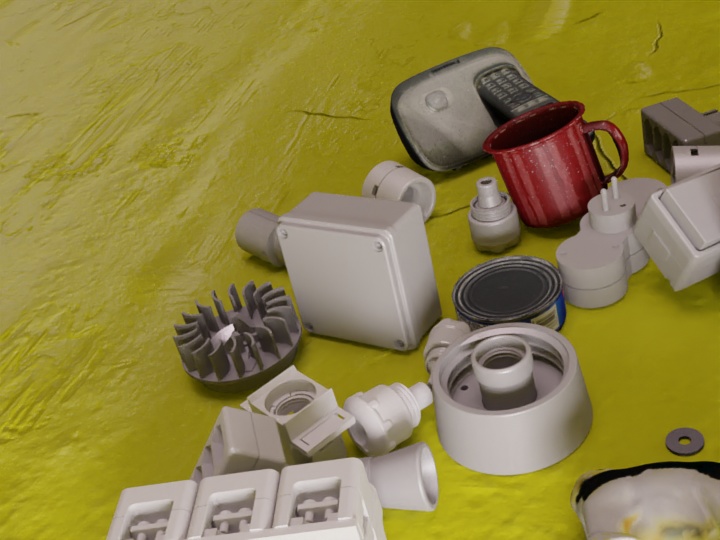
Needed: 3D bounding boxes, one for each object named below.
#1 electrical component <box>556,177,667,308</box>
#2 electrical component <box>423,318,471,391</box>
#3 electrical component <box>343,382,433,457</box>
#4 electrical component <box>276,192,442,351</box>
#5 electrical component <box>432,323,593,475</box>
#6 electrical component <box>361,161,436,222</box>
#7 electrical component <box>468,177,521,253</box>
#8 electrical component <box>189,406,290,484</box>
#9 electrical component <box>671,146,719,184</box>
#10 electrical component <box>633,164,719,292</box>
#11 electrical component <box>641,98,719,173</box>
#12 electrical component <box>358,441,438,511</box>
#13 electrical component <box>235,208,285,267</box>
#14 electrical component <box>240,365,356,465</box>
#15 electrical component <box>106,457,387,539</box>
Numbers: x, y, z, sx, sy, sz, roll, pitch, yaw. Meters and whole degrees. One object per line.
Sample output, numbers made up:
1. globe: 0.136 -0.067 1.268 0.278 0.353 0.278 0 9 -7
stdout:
1. electrical component: 0.202 -0.038 0.857 0.052 0.073 0.138 11 41 36
2. electrical component: 0.063 0.065 0.794 0.035 0.035 0.061 0 37 23
3. electrical component: 0.023 0.099 0.751 0.062 0.048 0.048 -26 33 -30
4. electrical component: 0.000 0.000 0.854 0.109 0.108 0.056 9 37 34
5. electrical component: 0.100 0.079 0.731 0.108 0.060 0.108 -11 32 7
6. electrical component: 0.037 -0.068 0.996 0.055 0.055 0.047 -33 39 -26
7. electrical component: 0.114 -0.049 0.924 0.043 0.062 0.043 -11 32 7
8. electrical component: -0.067 0.142 0.703 0.076 0.083 0.047 17 24 -22
9. electrical component: 0.287 -0.078 0.903 0.047 0.055 0.055 -3 34 13
10. electrical component: 0.264 -0.038 0.799 0.096 0.061 0.061 -23 65 -13
11. electrical component: 0.307 -0.121 0.968 0.076 0.047 0.083 -18 32 -6
12. electrical component: 0.014 0.138 0.697 0.065 0.044 0.044 -11 32 16
13. electrical component: -0.074 -0.026 0.988 0.043 0.043 0.081 -34 36 -28
14. electrical component: -0.040 0.108 0.743 0.042 0.063 0.081 -35 36 -25
15. electrical component: -0.063 0.168 0.636 0.150 0.089 0.061 -9 32 10
